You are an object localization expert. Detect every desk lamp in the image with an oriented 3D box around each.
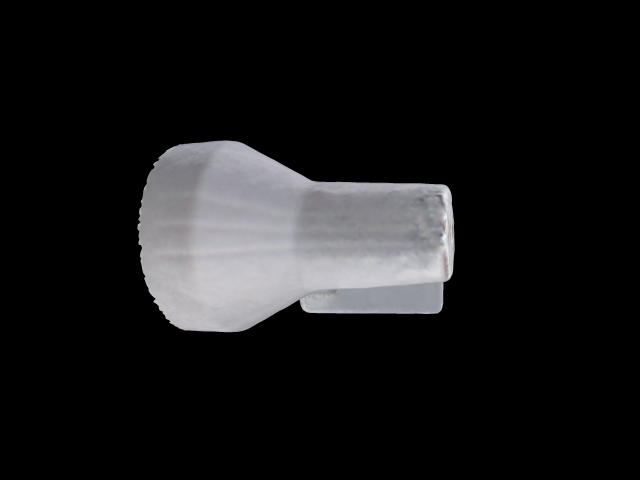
[{"bbox_3d":[0.004,0.001,0.400,0.203,0.213,0.118,0,85,0],"label":"desk lamp"}]
